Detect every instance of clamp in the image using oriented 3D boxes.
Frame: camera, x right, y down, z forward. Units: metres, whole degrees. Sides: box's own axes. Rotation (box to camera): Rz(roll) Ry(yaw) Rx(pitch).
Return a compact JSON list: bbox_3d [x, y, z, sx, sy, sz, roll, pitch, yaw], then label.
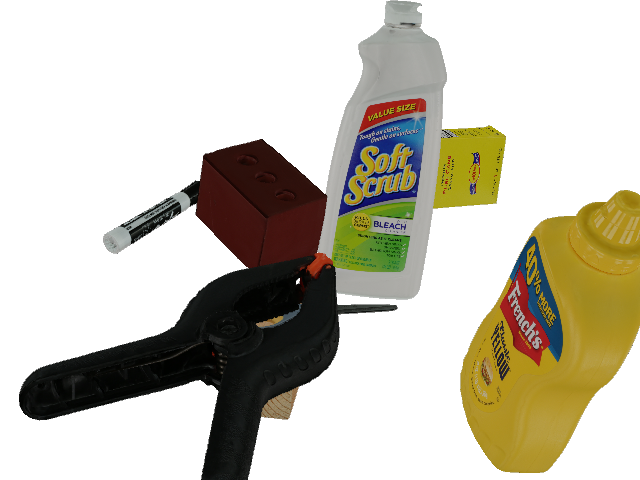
[{"bbox_3d":[-0.039,0.062,0.502,0.120,0.039,0.171,35,49,30],"label":"clamp"}]

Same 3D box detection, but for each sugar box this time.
[{"bbox_3d":[0.134,-0.086,1.295,0.176,0.093,0.048,-7,26,-22],"label":"sugar box"}]

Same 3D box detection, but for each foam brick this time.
[{"bbox_3d":[-0.041,-0.023,0.725,0.052,0.051,0.078,-19,47,-37],"label":"foam brick"}]

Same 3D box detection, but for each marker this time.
[{"bbox_3d":[-0.139,-0.023,0.925,0.020,0.020,0.120,0,25,39],"label":"marker"}]

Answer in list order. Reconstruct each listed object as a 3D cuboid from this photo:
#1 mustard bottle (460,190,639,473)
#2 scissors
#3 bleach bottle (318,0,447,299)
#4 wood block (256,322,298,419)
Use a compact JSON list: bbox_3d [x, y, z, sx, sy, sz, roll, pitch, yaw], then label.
[{"bbox_3d":[0.135,0.044,0.597,0.058,0.096,0.192,5,-42,-12],"label":"mustard bottle"},{"bbox_3d":[-0.012,0.086,1.192,0.201,0.016,0.096,4,22,0],"label":"scissors"},{"bbox_3d":[0.051,-0.078,0.918,0.102,0.251,0.068,6,18,5],"label":"bleach bottle"},{"bbox_3d":[-0.069,0.152,1.435,0.091,0.090,0.206,5,18,4],"label":"wood block"}]
